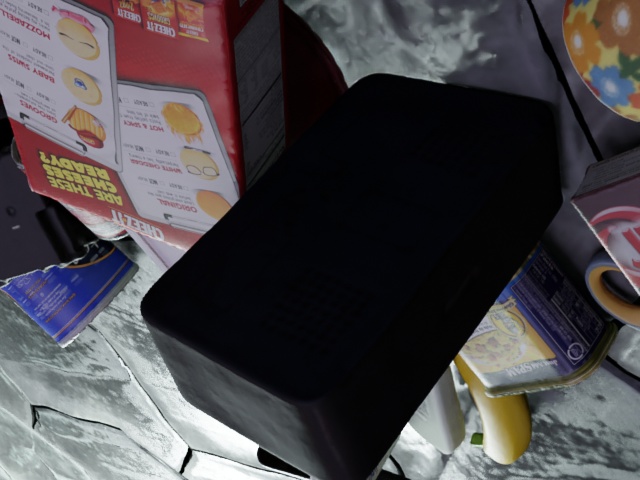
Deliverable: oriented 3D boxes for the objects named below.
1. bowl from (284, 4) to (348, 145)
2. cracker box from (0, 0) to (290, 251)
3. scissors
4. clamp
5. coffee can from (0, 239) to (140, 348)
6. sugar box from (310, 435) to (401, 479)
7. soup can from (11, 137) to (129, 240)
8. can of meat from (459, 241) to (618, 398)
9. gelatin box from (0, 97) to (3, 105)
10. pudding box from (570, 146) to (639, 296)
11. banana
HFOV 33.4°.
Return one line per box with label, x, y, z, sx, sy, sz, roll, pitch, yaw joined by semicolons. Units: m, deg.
bowl;-0.059;-0.090;0.691;0.162;0.055;0.162;27;147;18
cracker box;-0.101;-0.093;0.601;0.164;0.072;0.214;21;145;17
scissors;0.224;0.070;0.642;0.096;0.016;0.201;2;132;43
clamp;0.039;0.214;0.955;0.171;0.039;0.120;25;161;-22
coffee can;-0.251;0.014;0.976;0.140;0.102;0.103;44;148;-9
sugar box;0.026;0.106;0.783;0.048;0.093;0.176;17;130;20
soup can;-0.180;-0.054;0.824;0.069;0.068;0.102;12;156;37
can of meat;0.123;0.049;0.683;0.084;0.057;0.102;49;147;-13
gelatin box;-0.326;-0.102;0.932;0.089;0.073;0.030;-5;129;48
pudding box;0.197;-0.012;0.531;0.114;0.039;0.090;-24;114;44
banana;0.120;0.110;0.783;0.070;0.037;0.198;14;141;34
